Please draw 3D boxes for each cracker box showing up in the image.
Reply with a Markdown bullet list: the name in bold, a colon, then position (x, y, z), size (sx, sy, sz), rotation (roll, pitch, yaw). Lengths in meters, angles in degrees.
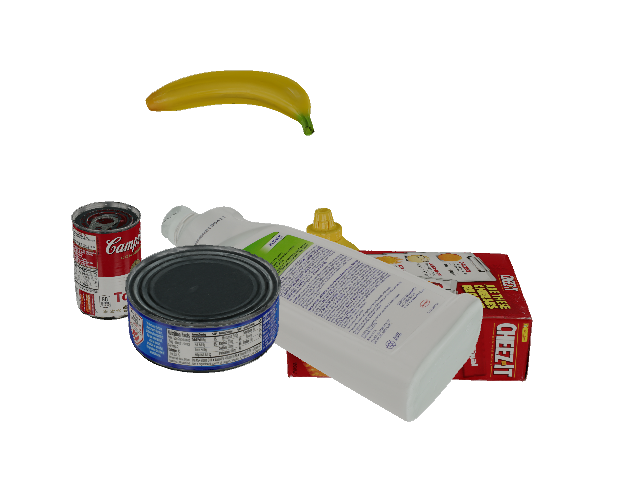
- **cracker box**: position (0.079, 0.069, 1.006), size (0.213, 0.072, 0.164), rotation (2, 20, 2)

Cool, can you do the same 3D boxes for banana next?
- **banana**: position (-0.091, -0.158, 1.160), size (0.198, 0.037, 0.069), rotation (9, 43, 18)

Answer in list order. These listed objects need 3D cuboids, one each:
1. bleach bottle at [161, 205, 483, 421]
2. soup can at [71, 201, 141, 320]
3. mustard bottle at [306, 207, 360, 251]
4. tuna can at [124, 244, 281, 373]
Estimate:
- **bleach bottle**: position (-0.012, 0.033, 0.798), size (0.251, 0.068, 0.102), rotation (28, 50, 25)
- **soup can**: position (-0.215, 0.021, 1.079), size (0.068, 0.102, 0.068), rotation (2, 26, -1)
- **mustard bottle**: position (0.008, 0.055, 1.240), size (0.096, 0.192, 0.058), rotation (-4, 22, -1)
- **tuna can**: position (-0.065, 0.037, 0.596), size (0.086, 0.034, 0.086), rotation (2, 29, -1)
